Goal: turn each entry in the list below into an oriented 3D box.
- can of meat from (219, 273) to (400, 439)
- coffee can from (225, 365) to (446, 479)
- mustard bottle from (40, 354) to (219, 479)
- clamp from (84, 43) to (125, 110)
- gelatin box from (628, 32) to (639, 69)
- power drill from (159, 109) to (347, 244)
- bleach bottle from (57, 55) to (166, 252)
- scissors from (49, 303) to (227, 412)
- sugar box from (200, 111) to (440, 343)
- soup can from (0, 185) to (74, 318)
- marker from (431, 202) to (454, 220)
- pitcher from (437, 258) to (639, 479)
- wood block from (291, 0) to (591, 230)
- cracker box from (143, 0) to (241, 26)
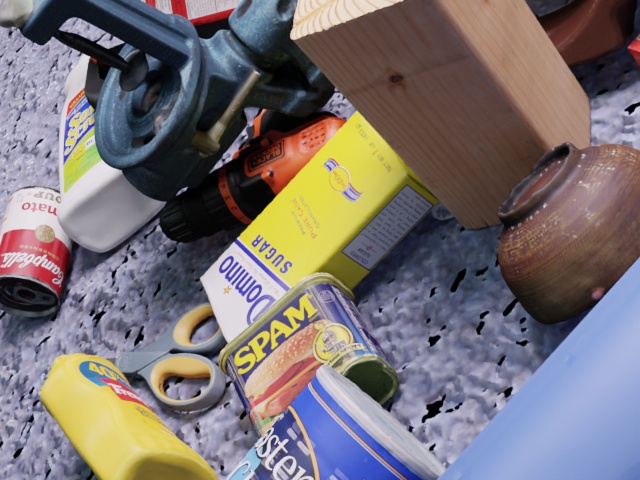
[{"bbox_3d":[-0.007,0.087,0.700,0.102,0.057,0.084,-41,44,8],"label":"can of meat"},{"bbox_3d":[-0.006,0.157,0.609,0.140,0.102,0.103,-49,41,0],"label":"coffee can"},{"bbox_3d":[-0.147,0.131,0.756,0.058,0.096,0.192,-53,41,-4],"label":"mustard bottle"},{"bbox_3d":[-0.166,-0.130,0.933,0.120,0.039,0.172,-48,35,-19],"label":"clamp"},{"bbox_3d":[0.250,-0.136,0.667,0.089,0.030,0.073,-51,40,-1],"label":"gelatin box"},{"bbox_3d":[-0.053,-0.096,0.879,0.185,0.057,0.187,-22,50,23],"label":"power drill"},{"bbox_3d":[-0.209,-0.102,1.015,0.103,0.068,0.251,-37,40,10],"label":"bleach bottle"},{"bbox_3d":[-0.137,0.083,0.845,0.202,0.016,0.096,11,65,45],"label":"scissors"},{"bbox_3d":[-0.005,0.001,0.758,0.176,0.048,0.093,-45,39,11],"label":"sugar box"},{"bbox_3d":[-0.260,0.010,0.968,0.069,0.068,0.102,-19,48,29],"label":"soup can"},{"bbox_3d":[0.079,-0.064,0.768,0.020,0.020,0.121,-29,45,21],"label":"marker"},{"bbox_3d":[0.163,0.083,0.515,0.243,0.149,0.145,-46,56,8],"label":"pitcher"},{"bbox_3d":[0.083,-0.102,0.651,0.091,0.205,0.090,-13,52,33],"label":"wood block"},{"bbox_3d":[-0.101,-0.243,0.936,0.213,0.072,0.164,-24,29,-33],"label":"cracker box"}]
